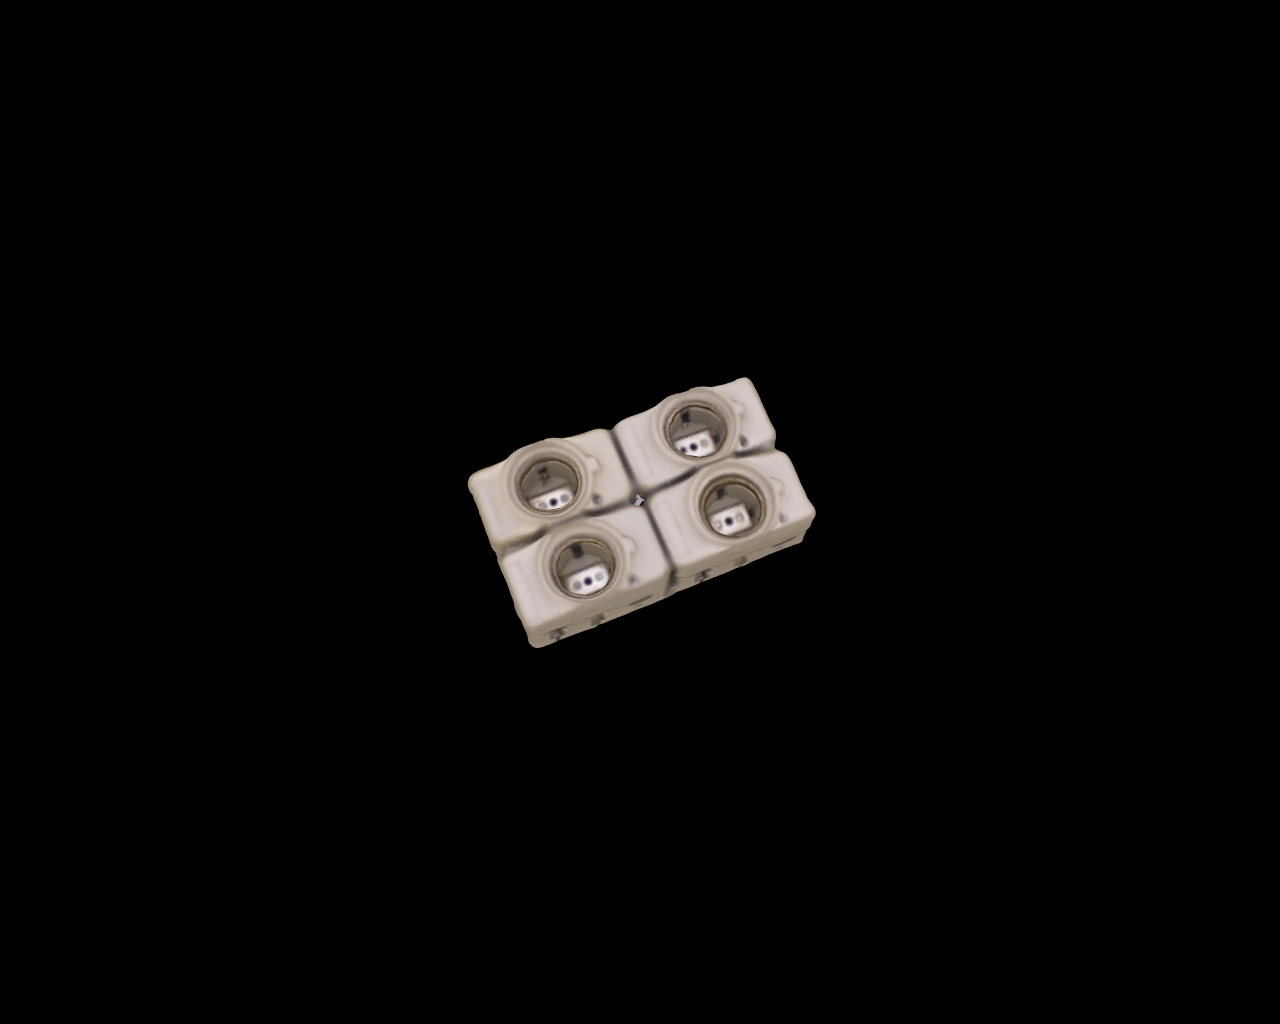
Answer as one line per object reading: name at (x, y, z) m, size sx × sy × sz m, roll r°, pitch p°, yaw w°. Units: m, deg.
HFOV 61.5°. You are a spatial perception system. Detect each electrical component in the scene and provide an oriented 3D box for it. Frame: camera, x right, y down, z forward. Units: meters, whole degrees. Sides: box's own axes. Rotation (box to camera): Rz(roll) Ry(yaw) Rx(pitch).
electrical component at (0.001, -0.003, 0.650) m, size 0.186 × 0.105 × 0.060 m, roll -21°, pitch -18°, yaw -7°
